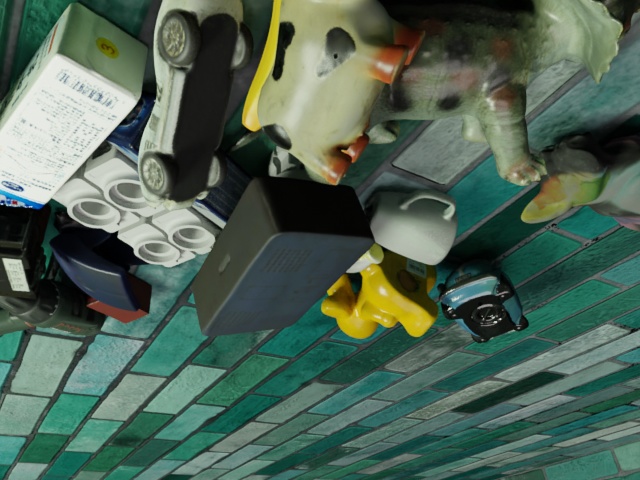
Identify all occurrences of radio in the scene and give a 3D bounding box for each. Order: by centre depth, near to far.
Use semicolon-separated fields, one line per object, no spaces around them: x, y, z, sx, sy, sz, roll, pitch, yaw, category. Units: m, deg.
-0.048;0.027;0.604;0.131;0.073;0.229;0;148;-32;radio

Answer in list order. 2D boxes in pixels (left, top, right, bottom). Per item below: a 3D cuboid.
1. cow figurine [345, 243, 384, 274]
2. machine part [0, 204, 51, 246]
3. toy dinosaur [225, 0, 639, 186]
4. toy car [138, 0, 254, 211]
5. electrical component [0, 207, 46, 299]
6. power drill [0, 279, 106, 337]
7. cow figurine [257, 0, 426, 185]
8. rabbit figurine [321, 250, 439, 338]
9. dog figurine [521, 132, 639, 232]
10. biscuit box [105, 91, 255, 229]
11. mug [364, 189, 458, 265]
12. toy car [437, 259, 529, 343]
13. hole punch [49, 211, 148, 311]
-0.002;-0.004;0.708;0.167;0.068;0.098;22;142;-30;cow figurine
-0.416;-0.020;0.638;0.179;0.056;0.179;-2;146;-2;machine part
0.081;-0.150;0.470;0.405;0.131;0.191;-3;129;10;toy dinosaur
-0.112;-0.117;0.467;0.073;0.056;0.201;-18;134;-49;toy car
-0.378;0.010;0.586;0.134;0.058;0.114;9;142;-16;electrical component
-0.442;0.101;0.769;0.207;0.086;0.232;-17;160;12;power drill
0.004;-0.148;0.384;0.127;0.085;0.194;28;133;3;cow figurine
0.077;0.099;0.820;0.162;0.122;0.173;17;141;-21;rabbit figurine
0.344;-0.059;0.642;0.219;0.108;0.191;-8;149;11;dog figurine
-0.130;-0.073;0.575;0.059;0.063;0.202;19;164;39;biscuit box
0.114;-0.025;0.680;0.107;0.081;0.109;15;148;-13;mug
0.252;0.083;0.832;0.109;0.103;0.161;-27;130;27;toy car
-0.288;0.033;0.707;0.116;0.092;0.142;2;149;-3;hole punch
